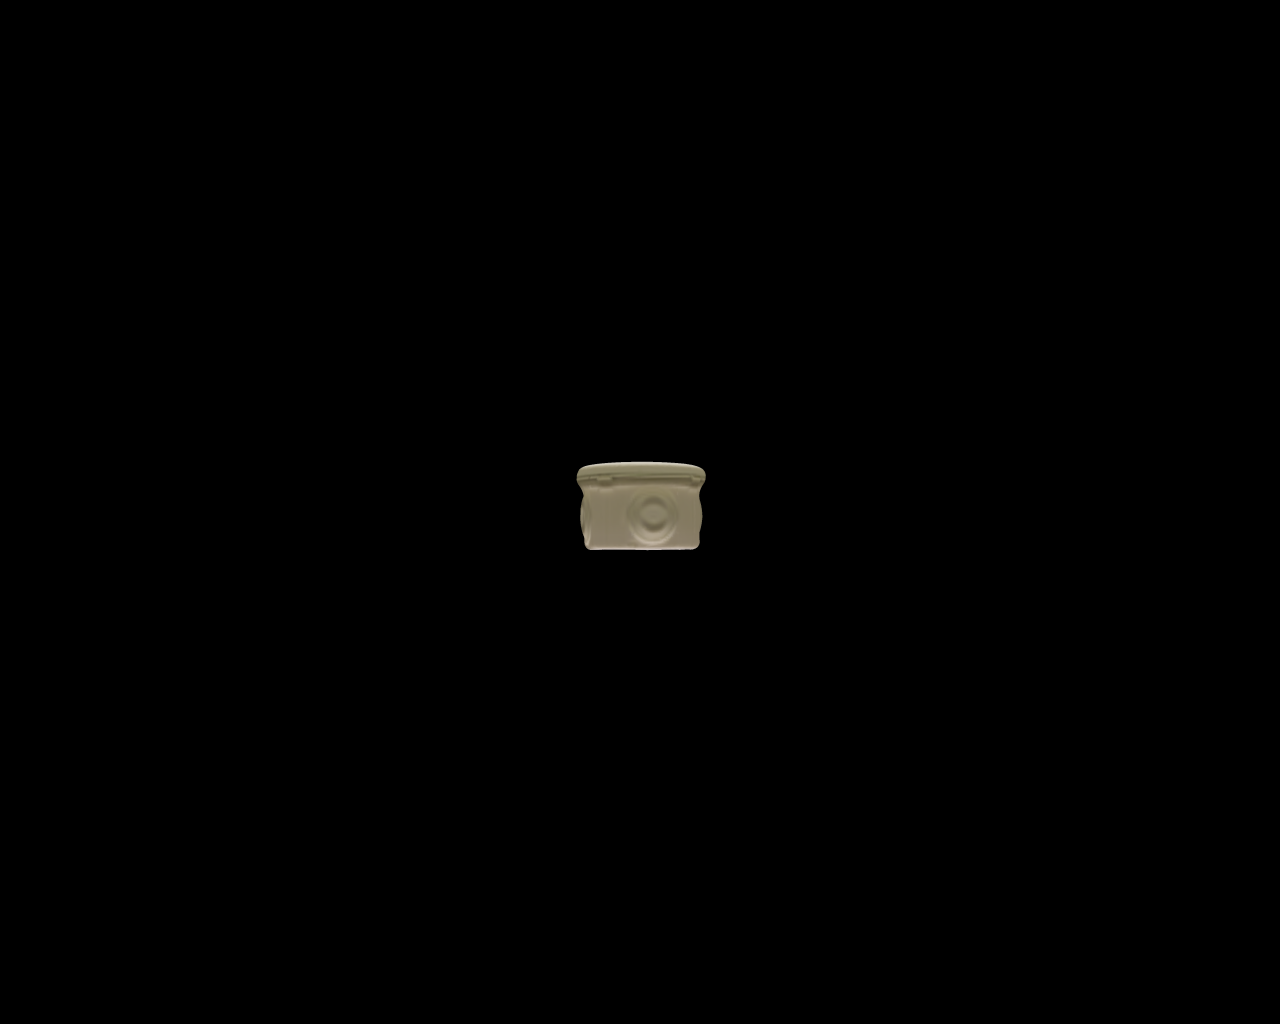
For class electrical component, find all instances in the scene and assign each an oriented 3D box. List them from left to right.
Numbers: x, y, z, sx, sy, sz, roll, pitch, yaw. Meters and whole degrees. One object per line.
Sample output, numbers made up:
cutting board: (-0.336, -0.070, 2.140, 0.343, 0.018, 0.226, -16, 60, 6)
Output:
electrical component: (0.001, -0.003, 0.650, 0.080, 0.051, 0.080, 0, -2, 0)
